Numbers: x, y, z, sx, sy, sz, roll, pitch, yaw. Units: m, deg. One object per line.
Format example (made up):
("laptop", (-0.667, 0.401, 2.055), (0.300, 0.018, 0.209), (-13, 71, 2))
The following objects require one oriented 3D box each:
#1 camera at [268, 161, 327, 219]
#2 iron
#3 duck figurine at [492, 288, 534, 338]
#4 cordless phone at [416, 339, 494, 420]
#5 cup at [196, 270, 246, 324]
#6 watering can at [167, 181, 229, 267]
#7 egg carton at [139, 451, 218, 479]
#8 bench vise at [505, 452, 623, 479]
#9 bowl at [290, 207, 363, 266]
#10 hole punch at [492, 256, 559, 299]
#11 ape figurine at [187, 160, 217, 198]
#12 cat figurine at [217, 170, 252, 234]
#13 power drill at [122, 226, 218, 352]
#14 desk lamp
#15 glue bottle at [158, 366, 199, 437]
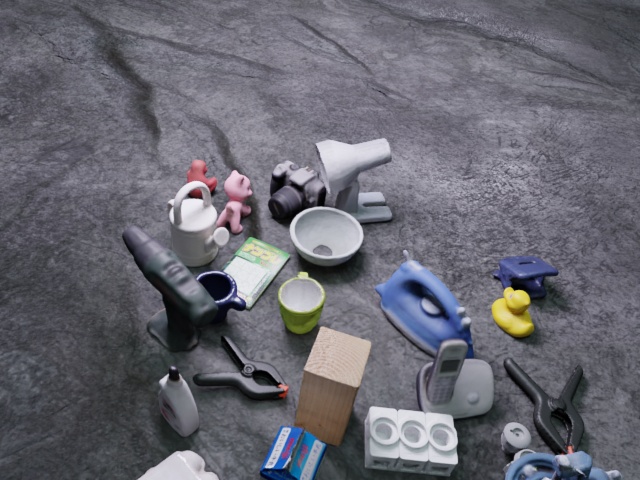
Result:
("camera", (-0.073, -0.122, 1.399), (0.143, 0.101, 0.137), (33, 49, 22))
("iron", (0.235, 0.138, 1.166), (0.119, 0.141, 0.257), (-27, 55, -31))
("duck figurine", (0.423, 0.149, 1.226), (0.078, 0.086, 0.104), (-14, 50, -22))
("cordless phone", (0.257, 0.243, 1.035), (0.148, 0.185, 0.094), (-4, 46, -13))
("cup", (-0.198, 0.127, 1.136), (0.117, 0.095, 0.092), (23, 46, 13))
("watering can", (-0.262, -0.039, 1.219), (0.172, 0.194, 0.101), (19, 46, 9))
("egg carton", (-0.232, 0.399, 0.880), (0.151, 0.069, 0.107), (-32, 58, -34))
("bench vise", (0.386, 0.374, 0.904), (0.208, 0.220, 0.121), (-18, 51, -25))
("bowl", (0.012, 0.005, 1.307), (0.167, 0.075, 0.167), (5, 45, -5))
("hole punch", (0.467, 0.073, 1.306), (0.109, 0.091, 0.101), (-5, 47, -14))
("ape figurine", (-0.294, -0.155, 1.401), (0.077, 0.092, 0.076), (33, 49, 22))
("cat figurine", (-0.199, -0.100, 1.344), (0.067, 0.118, 0.128), (12, 45, 3))
("power drill", (-0.281, 0.104, 1.064), (0.229, 0.208, 0.076), (35, 50, 23))
("desk lamp", (0.082, -0.148, 1.371), (0.203, 0.213, 0.117), (-6, 47, -15))
("glue bottle", (-0.237, 0.257, 0.945), (0.078, 0.173, 0.037), (34, 50, 23))
